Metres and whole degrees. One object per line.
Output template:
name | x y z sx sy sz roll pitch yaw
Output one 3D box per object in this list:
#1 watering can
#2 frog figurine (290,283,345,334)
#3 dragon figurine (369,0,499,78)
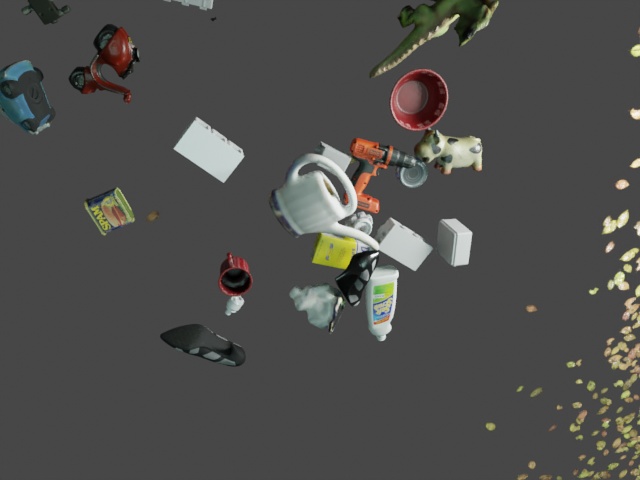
watering can | 0.004 -0.070 1.389 0.223 0.106 0.342 -23 117 18
frog figurine | -0.012 0.189 1.539 0.160 0.125 0.134 21 122 19
dragon figurine | 0.299 -0.516 1.214 0.121 0.247 0.408 37 100 -29
